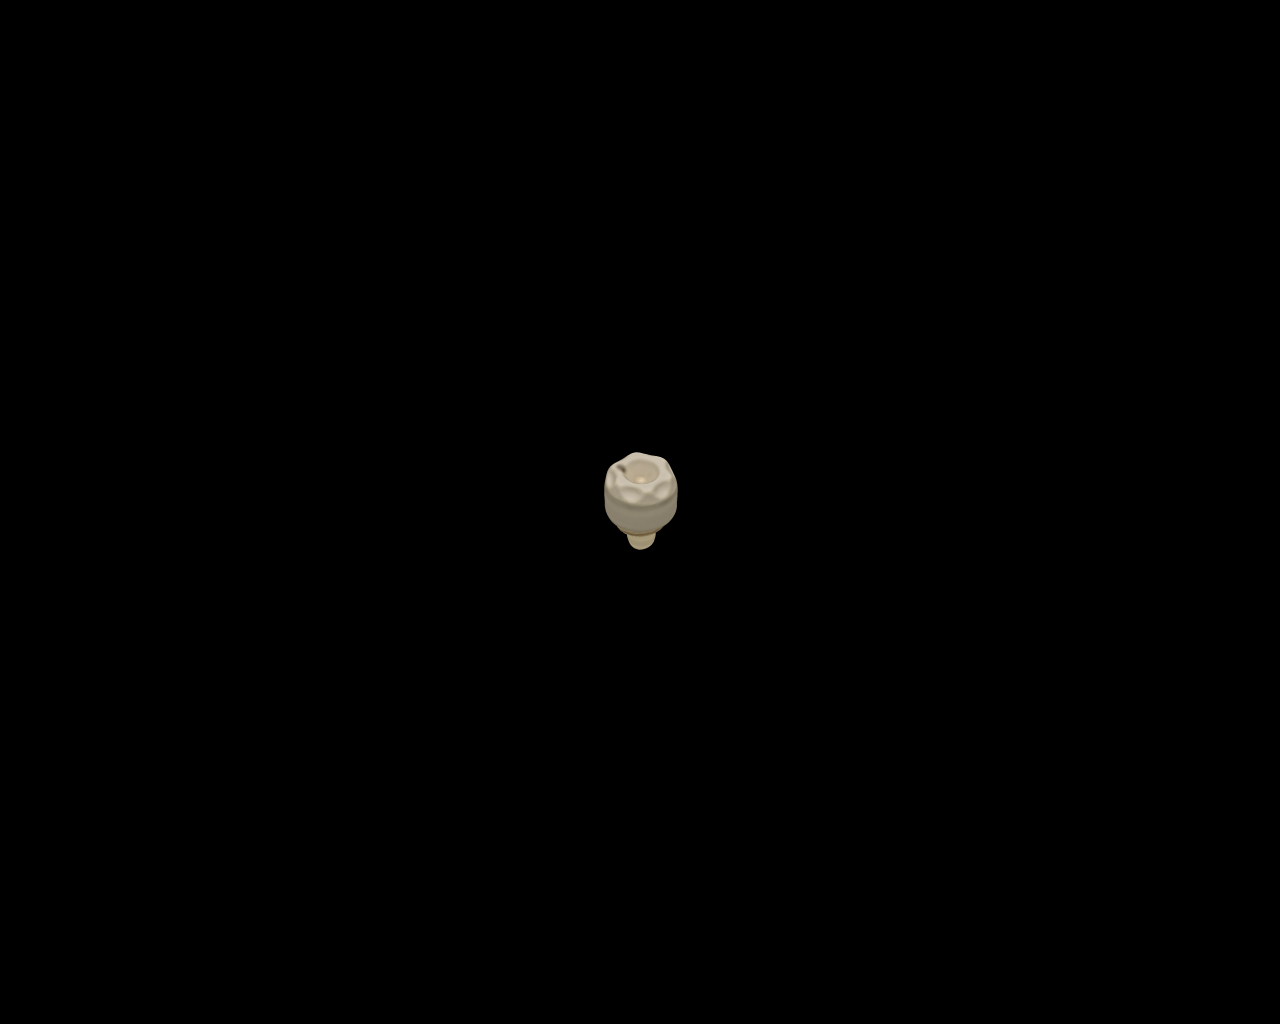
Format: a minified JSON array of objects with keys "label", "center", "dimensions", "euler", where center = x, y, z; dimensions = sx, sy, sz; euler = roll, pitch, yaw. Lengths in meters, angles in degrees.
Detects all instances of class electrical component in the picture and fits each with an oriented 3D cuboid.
[{"label":"electrical component","center":[0.001,-0.003,0.650],"dimensions":[0.043,0.062,0.043],"euler":[0,43,0]}]
